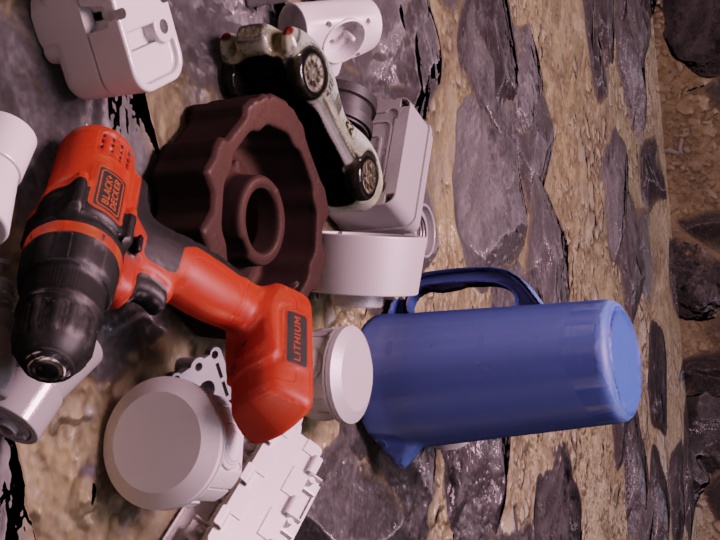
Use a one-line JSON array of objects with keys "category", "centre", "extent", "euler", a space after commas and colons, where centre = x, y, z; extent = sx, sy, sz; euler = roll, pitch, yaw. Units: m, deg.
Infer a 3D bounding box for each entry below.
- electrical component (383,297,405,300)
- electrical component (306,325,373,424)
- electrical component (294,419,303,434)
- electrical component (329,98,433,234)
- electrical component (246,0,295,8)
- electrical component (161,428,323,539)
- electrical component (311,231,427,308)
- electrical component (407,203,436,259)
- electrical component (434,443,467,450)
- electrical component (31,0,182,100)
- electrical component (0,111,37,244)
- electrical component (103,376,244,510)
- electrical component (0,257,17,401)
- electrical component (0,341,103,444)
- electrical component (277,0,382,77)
[{"category": "electrical component", "centre": [0.013, -0.001, 0.973], "extent": [0.048, 0.055, 0.066], "euler": [59, 37, -46]}, {"category": "electrical component", "centre": [-0.025, 0.086, 0.889], "extent": [0.080, 0.051, 0.080], "euler": [-3, 90, -65]}, {"category": "electrical component", "centre": [-0.064, 0.115, 0.814], "extent": [0.043, 0.043, 0.062], "euler": [-59, 140, -50]}, {"category": "electrical component", "centre": [0.017, -0.090, 0.964], "extent": [0.057, 0.078, 0.113], "euler": [45, 48, -51]}, {"category": "electrical component", "centre": [-0.045, -0.239, 0.846], "extent": [0.066, 0.077, 0.047], "euler": [-41, 125, -59]}, {"category": "electrical component", "centre": [-0.076, 0.165, 0.744], "extent": [0.079, 0.063, 0.121], "euler": [37, 40, -5]}, {"category": "electrical component", "centre": [0.000, 0.000, 0.891], "extent": [0.108, 0.108, 0.060], "euler": [-4, 98, -65]}, {"category": "electrical component", "centre": [0.037, -0.036, 1.025], "extent": [0.058, 0.057, 0.078], "euler": [-63, 142, -47]}, {"category": "electrical component", "centre": [0.083, 0.152, 1.120], "extent": [0.079, 0.044, 0.077], "euler": [-42, 125, -59]}, {"category": "electrical component", "centre": [-0.152, -0.151, 0.632], "extent": [0.053, 0.059, 0.095], "euler": [-48, 130, -56]}, {"category": "electrical component", "centre": [-0.193, -0.050, 0.556], "extent": [0.044, 0.044, 0.065], "euler": [58, 33, -46]}, {"category": "electrical component", "centre": [-0.113, 0.108, 0.667], "extent": [0.051, 0.080, 0.080], "euler": [34, 57, -66]}, {"category": "electrical component", "centre": [-0.193, 0.032, 0.548], "extent": [0.040, 0.040, 0.078], "euler": [40, 52, -57]}, {"category": "electrical component", "centre": [-0.175, 0.061, 0.585], "extent": [0.065, 0.044, 0.044], "euler": [-64, 143, -38]}, {"category": "electrical component", "centre": [-0.029, -0.187, 0.900], "extent": [0.077, 0.044, 0.079], "euler": [-14, 141, -35]}]
